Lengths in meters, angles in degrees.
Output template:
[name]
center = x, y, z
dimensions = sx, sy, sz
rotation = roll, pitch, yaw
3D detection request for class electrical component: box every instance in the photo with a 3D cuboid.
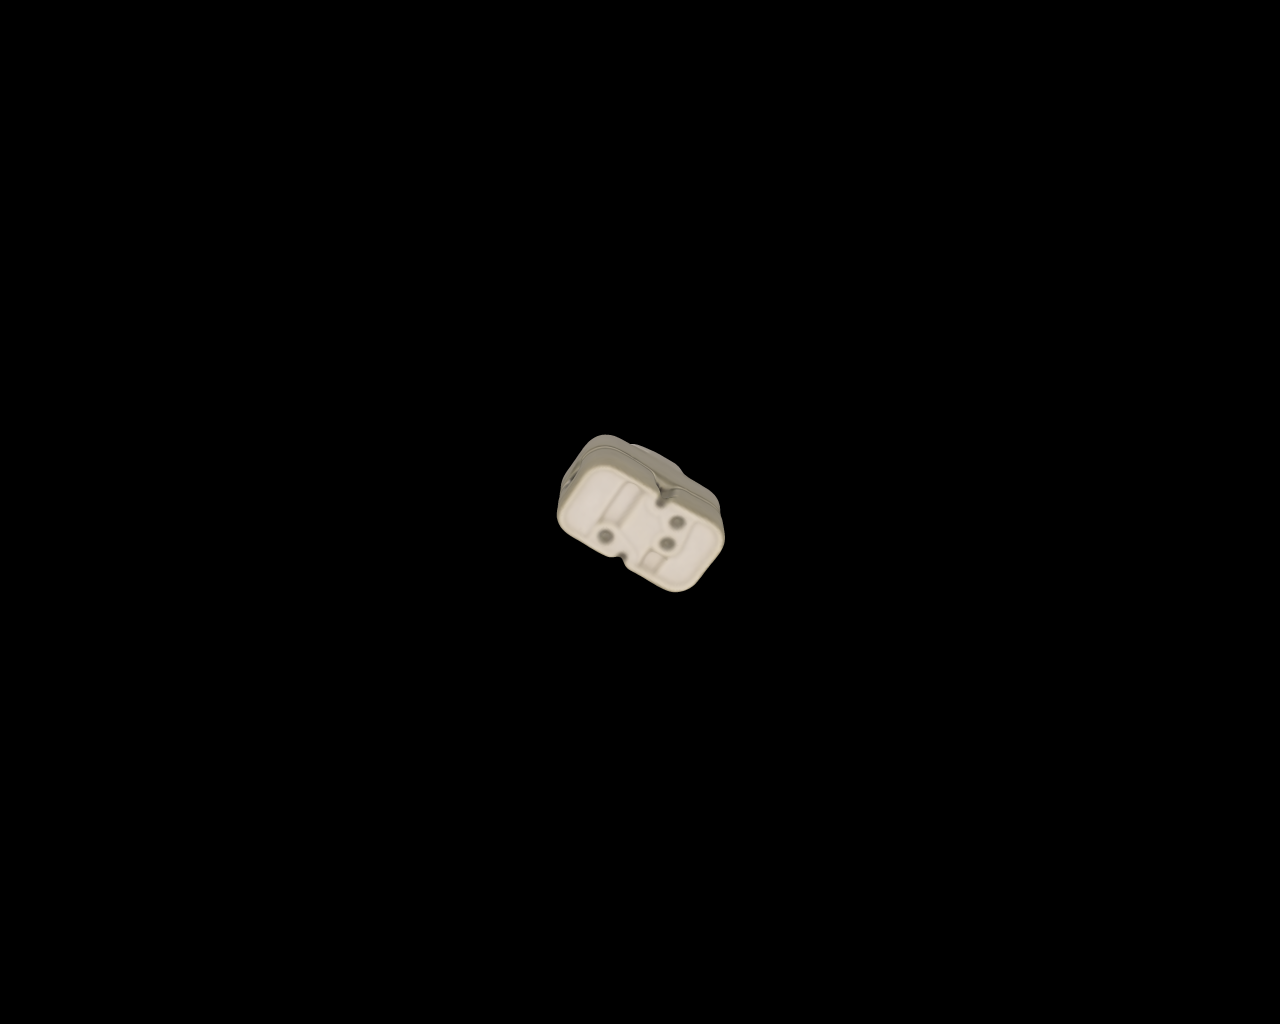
[electrical component]
center = 0.001, -0.003, 0.650
dimensions = 0.095, 0.053, 0.059
rotation = 30, 23, -14
